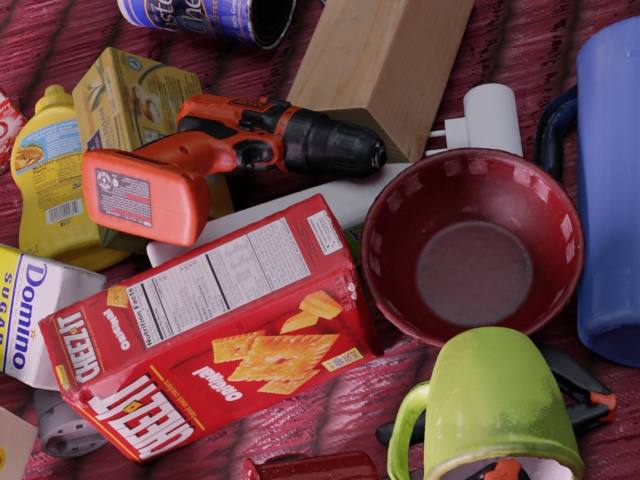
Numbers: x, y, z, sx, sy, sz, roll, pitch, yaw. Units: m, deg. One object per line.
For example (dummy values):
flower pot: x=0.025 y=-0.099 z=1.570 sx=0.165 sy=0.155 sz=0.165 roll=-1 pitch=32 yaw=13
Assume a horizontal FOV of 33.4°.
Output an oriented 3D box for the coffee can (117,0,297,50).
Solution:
coffee can: x=-0.104 y=-0.239 z=0.991 sx=0.140 sy=0.103 sz=0.102 roll=15 pitch=65 yaw=19

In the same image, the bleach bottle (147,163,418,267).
bleach bottle: x=-0.006 y=0.001 z=0.849 sx=0.250 sy=0.102 sz=0.068 roll=-21 pitch=61 yaw=-9

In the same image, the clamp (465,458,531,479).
clamp: x=0.110 y=0.216 z=0.646 sx=0.165 sy=0.210 sz=0.036 roll=20 pitch=41 yaw=15

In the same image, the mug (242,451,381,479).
mug: x=-0.006 y=0.181 z=0.716 sx=0.081 sy=0.093 sz=0.117 roll=-6 pitch=22 yaw=-14

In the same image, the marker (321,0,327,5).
marker: x=0.011 y=-0.226 z=1.007 sx=0.020 sy=0.020 sz=0.121 roll=-24 pitch=59 yaw=-2

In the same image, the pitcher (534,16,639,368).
pitcher: x=0.243 y=-0.032 z=0.794 sx=0.145 sy=0.149 sz=0.242 roll=10 pitch=66 yaw=-1

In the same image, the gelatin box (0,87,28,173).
gelatin box: x=-0.308 y=-0.089 z=0.970 sx=0.089 sy=0.073 sz=0.030 roll=-39 pitch=60 yaw=-10

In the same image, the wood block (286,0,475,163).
wood block: x=0.055 y=-0.166 z=0.910 sx=0.090 sy=0.090 sz=0.206 roll=1 pitch=60 yaw=37

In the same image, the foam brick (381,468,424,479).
foam brick: x=0.074 y=0.190 z=0.726 sx=0.053 sy=0.078 sz=0.051 roll=-14 pitch=61 yaw=4

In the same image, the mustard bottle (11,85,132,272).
mustard bottle: x=-0.223 y=-0.061 z=0.944 sx=0.096 sy=0.058 sz=0.192 roll=-19 pitch=59 yaw=4

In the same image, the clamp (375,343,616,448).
clamp: x=0.130 y=0.100 z=0.788 sx=0.171 sy=0.039 sz=0.120 roll=1 pitch=67 yaw=11

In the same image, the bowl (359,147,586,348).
bowl: x=0.112 y=0.014 z=0.787 sx=0.162 sy=0.055 sz=0.162 roll=-5 pitch=64 yaw=9

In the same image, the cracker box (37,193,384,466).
cracker box: x=-0.069 y=0.073 z=0.772 sx=0.213 sy=0.164 sz=0.072 roll=-25 pitch=60 yaw=-3

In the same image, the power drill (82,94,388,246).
power drill: x=-0.066 y=-0.056 z=0.786 sx=0.185 sy=0.057 sz=0.187 roll=12 pitch=26 yaw=29

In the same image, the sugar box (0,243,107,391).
sugar box: x=-0.245 y=0.053 z=0.844 sx=0.177 sy=0.048 sz=0.093 roll=11 pitch=85 yaw=46
